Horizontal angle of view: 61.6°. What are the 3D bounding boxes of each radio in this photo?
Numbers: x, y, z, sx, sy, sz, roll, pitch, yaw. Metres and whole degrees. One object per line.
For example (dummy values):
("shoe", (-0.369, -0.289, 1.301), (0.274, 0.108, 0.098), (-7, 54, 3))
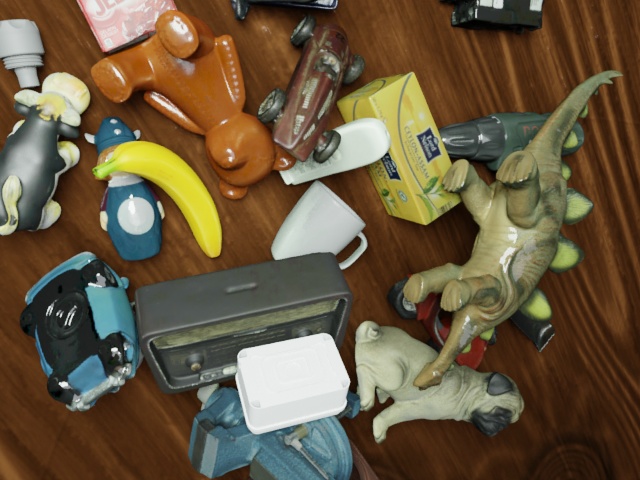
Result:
("radio", (-0.084, 0.096, 0.619), (0.230, 0.073, 0.131), (-10, 137, -14))

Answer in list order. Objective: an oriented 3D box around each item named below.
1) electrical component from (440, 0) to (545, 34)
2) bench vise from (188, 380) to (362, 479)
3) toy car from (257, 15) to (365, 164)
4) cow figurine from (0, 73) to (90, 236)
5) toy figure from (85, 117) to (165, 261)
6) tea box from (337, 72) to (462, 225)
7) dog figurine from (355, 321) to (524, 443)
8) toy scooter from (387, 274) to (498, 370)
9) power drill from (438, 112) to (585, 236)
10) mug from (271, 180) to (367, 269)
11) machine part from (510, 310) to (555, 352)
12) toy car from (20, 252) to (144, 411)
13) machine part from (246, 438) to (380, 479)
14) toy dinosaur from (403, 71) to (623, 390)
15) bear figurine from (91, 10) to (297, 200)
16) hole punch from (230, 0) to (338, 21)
("electrical component", (0.218, -0.327, 0.678), (0.134, 0.058, 0.114), (1, 100, -20))
("bench vise", (-0.034, 0.229, 0.666), (0.240, 0.224, 0.128), (-15, 115, -48))
("toy car", (-0.004, -0.169, 0.584), (0.089, 0.053, 0.202), (36, 49, -24))
("cow figurine", (-0.281, -0.088, 0.529), (0.068, 0.098, 0.167), (20, 95, -16))
("toy figure", (-0.209, -0.057, 0.585), (0.064, 0.058, 0.154), (-26, 113, -53))
("tea box", (0.098, -0.110, 0.661), (0.068, 0.098, 0.169), (-32, 108, -12))
("dog figurine", (0.151, 0.168, 0.686), (0.191, 0.121, 0.172), (-12, 125, 16))
("toy scooter", (0.191, 0.102, 0.749), (0.135, 0.075, 0.183), (-36, 109, 1))
("power drill", (0.263, -0.073, 0.745), (0.232, 0.086, 0.207), (-16, 99, -19))
("mug", (-0.001, -0.002, 0.664), (0.107, 0.081, 0.109), (-45, 122, 8))
("machine part", (0.312, 0.105, 0.818), (0.084, 0.039, 0.138), (-43, 111, -12))
("toy car", (-0.237, 0.100, 0.576), (0.109, 0.162, 0.102), (-37, 153, 3))
("machine part", (-0.012, 0.351, 0.664), (0.201, 0.202, 0.087), (-30, 110, -11))
("toy dinosaur", (0.237, -0.026, 0.640), (0.198, 0.105, 0.471), (28, 90, -38))
("bear figurine", (-0.118, -0.128, 0.568), (0.120, 0.132, 0.195), (-24, 108, 18))
("hole punch", (-0.034, -0.309, 0.580), (0.116, 0.092, 0.142), (11, 112, 18))
